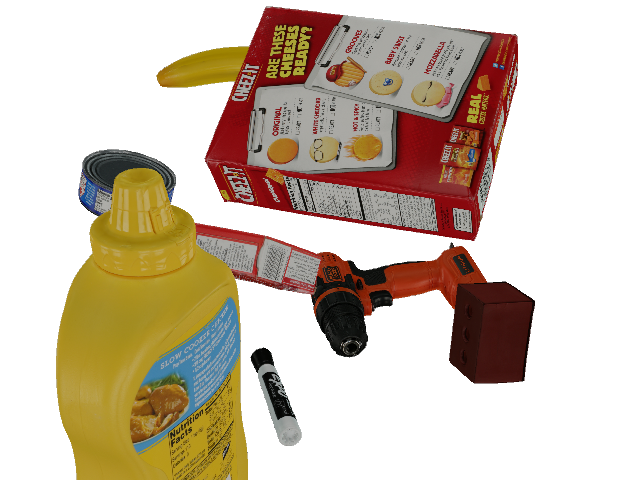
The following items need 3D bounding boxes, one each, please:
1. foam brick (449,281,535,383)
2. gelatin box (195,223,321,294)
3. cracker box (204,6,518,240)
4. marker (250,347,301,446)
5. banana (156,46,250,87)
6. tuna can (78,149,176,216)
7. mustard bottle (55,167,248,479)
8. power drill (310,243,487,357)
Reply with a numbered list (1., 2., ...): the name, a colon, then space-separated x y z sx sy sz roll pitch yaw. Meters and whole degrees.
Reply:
1. foam brick: 0.150 0.081 0.942 0.051 0.078 0.053 -3 18 -20
2. gelatin box: -0.050 0.012 0.698 0.073 0.030 0.089 11 -5 25
3. cracker box: 0.038 -0.096 0.853 0.214 0.164 0.072 9 -30 16
4. marker: -0.038 0.126 0.887 0.020 0.020 0.121 0 27 -16
5. banana: -0.074 -0.177 1.121 0.198 0.037 0.069 10 44 19
6. tuna can: -0.177 -0.049 0.975 0.086 0.034 0.086 13 28 -7
7. mustard bottle: -0.069 0.060 0.449 0.058 0.192 0.096 16 32 25
8. power drill: 0.084 0.062 1.162 0.187 0.057 0.184 -4 28 -8
